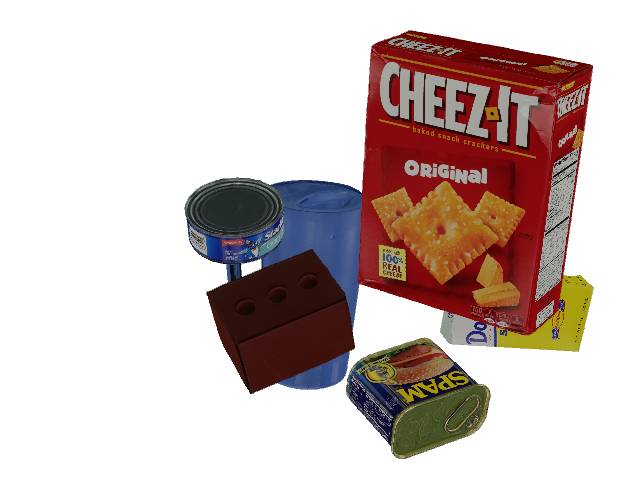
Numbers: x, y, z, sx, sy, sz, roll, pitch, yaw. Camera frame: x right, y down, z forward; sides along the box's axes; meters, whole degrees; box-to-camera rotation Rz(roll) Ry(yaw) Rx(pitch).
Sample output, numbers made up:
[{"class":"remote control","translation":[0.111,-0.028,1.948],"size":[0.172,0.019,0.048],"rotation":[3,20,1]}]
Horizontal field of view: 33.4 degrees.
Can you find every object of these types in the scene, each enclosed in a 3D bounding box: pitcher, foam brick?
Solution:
[{"class":"pitcher","translation":[-0.023,0.054,1.303],"size":[0.149,0.243,0.144],"rotation":[14,21,26]},{"class":"foam brick","translation":[-0.024,0.051,0.684],"size":[0.078,0.051,0.053],"rotation":[-23,43,-14]}]

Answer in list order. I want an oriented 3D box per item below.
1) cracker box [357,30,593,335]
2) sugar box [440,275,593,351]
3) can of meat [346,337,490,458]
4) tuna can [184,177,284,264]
[{"class":"cracker box","translation":[0.117,-0.047,0.861],"size":[0.164,0.214,0.072],"rotation":[18,29,30]},{"class":"sugar box","translation":[0.245,0.087,1.339],"size":[0.176,0.093,0.048],"rotation":[3,19,-14]},{"class":"can of meat","translation":[0.085,0.137,0.952],"size":[0.101,0.057,0.084],"rotation":[-14,35,-27]},{"class":"tuna can","translation":[-0.074,-0.017,0.931],"size":[0.086,0.034,0.086],"rotation":[-1,38,0]}]
